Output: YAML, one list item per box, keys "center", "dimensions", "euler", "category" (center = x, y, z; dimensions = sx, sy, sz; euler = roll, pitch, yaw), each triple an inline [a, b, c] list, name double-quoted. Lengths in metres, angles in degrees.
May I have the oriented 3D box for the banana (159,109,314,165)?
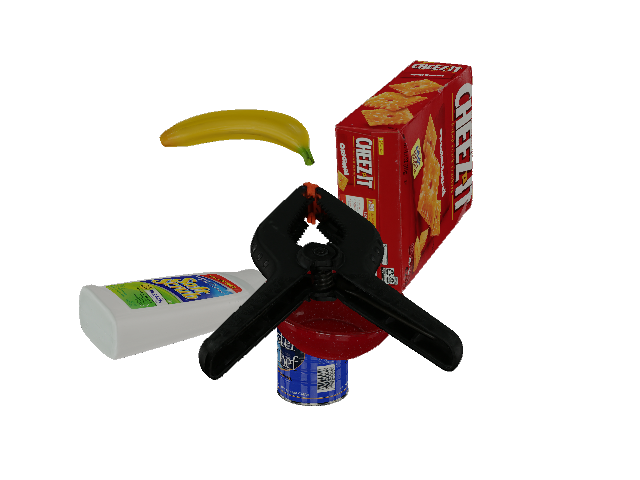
- center: [-0.095, -0.133, 1.299]
  dimensions: [0.198, 0.037, 0.069]
  euler: [7, 40, 15]
  category: "banana"

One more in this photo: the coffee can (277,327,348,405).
- center: [-0.011, 0.146, 1.495]
  dimensions: [0.103, 0.140, 0.103]
  euler: [0, 18, 0]
  category: "coffee can"

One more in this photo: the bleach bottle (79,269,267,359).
- center: [-0.157, 0.075, 1.296]
  dimensions: [0.250, 0.068, 0.103]
  euler: [-12, 31, -35]
  category: "bleach bottle"

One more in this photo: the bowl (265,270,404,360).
- center: [0.013, 0.085, 1.178]
  dimensions: [0.162, 0.055, 0.162]
  euler: [4, 26, -2]
  category: "bowl"

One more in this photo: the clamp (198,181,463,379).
- center: [0.010, 0.025, 0.735]
  dimensions: [0.164, 0.036, 0.210]
  euler: [3, 33, 1]
  category: "clamp"

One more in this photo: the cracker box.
- center: [0.088, -0.068, 1.044]
  dimensions: [0.072, 0.164, 0.213]
  euler: [9, 28, 24]
  category: "cracker box"
